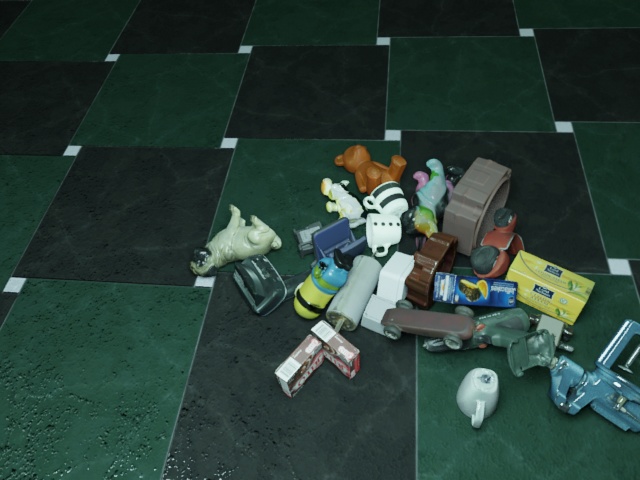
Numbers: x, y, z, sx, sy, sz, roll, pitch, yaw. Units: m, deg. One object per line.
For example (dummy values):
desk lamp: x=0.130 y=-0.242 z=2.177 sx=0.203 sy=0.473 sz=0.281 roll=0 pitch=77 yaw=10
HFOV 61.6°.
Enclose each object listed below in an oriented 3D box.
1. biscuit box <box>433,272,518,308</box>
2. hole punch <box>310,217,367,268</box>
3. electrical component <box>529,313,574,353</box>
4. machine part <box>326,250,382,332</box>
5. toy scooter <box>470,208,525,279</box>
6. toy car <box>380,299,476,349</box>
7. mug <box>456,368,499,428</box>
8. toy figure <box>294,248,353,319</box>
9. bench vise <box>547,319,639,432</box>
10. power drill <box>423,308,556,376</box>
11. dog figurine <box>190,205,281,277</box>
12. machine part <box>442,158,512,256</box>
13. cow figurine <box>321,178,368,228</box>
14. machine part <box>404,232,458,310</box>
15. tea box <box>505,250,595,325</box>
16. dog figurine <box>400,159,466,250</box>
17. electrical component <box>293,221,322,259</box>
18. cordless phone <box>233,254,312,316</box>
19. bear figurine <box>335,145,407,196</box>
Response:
biscuit box: x=0.339 y=0.110 z=1.158 sx=0.202 sy=0.059 sz=0.062 roll=7 pitch=88 yaw=-33
hole punch: x=0.050 y=0.024 z=1.296 sx=0.142 sy=0.115 sz=0.092 roll=-30 pitch=49 yaw=-19
electrical component: x=0.499 y=0.197 z=1.165 sx=0.102 sy=0.045 sz=0.078 roll=15 pitch=66 yaw=17
machine part: x=0.081 y=0.121 z=1.244 sx=0.079 sy=0.079 sz=0.243 roll=17 pitch=56 yaw=18
toy scooter: x=0.429 y=0.026 z=1.269 sx=0.075 sy=0.135 sz=0.184 roll=14 pitch=70 yaw=46
toy car: x=0.223 y=0.175 z=1.114 sx=0.202 sy=0.053 sz=0.089 roll=0 pitch=48 yaw=36
mug: x=0.313 y=0.306 z=1.059 sx=0.081 sy=0.107 sz=0.109 roll=12 pitch=53 yaw=16
toy figure: x=0.004 y=0.102 z=1.212 sx=0.082 sy=0.180 sz=0.089 roll=37 pitch=31 yaw=-6
bench vise: x=0.563 y=0.245 z=1.047 sx=0.224 sy=0.128 sz=0.240 roll=35 pitch=96 yaw=20
power drill: x=0.355 y=0.209 z=1.098 sx=0.232 sy=0.207 sz=0.086 roll=-14 pitch=94 yaw=-16
dog figurine: x=-0.211 y=0.034 z=1.341 sx=0.173 sy=0.121 sz=0.190 roll=24 pitch=72 yaw=26
machine part: x=0.377 y=-0.077 z=1.288 sx=0.087 sy=0.201 sz=0.201 roll=27 pitch=59 yaw=25
cow figurine: x=0.067 y=-0.104 z=1.422 sx=0.098 sy=0.068 sz=0.167 roll=-10 pitch=54 yaw=-22
machine part: x=0.253 y=0.067 z=1.214 sx=0.056 sy=0.179 sz=0.179 roll=24 pitch=58 yaw=26
tea box: x=0.506 y=0.106 z=1.202 sx=0.170 sy=0.098 sz=0.068 roll=27 pitch=59 yaw=26
dog figurine: x=0.296 y=-0.077 z=1.357 sx=0.191 sy=0.108 sz=0.219 roll=16 pitch=69 yaw=-19
electrical component: x=-0.003 y=-0.004 z=1.368 sx=0.119 sy=0.047 sz=0.075 roll=-14 pitch=53 yaw=-3
cordless phone: x=-0.104 y=0.087 z=1.300 sx=0.184 sy=0.088 sz=0.147 roll=-21 pitch=53 yaw=-25
bear figurine: x=0.131 y=-0.209 z=1.466 sx=0.120 sy=0.131 sz=0.196 roll=-24 pitch=60 yaw=-18
